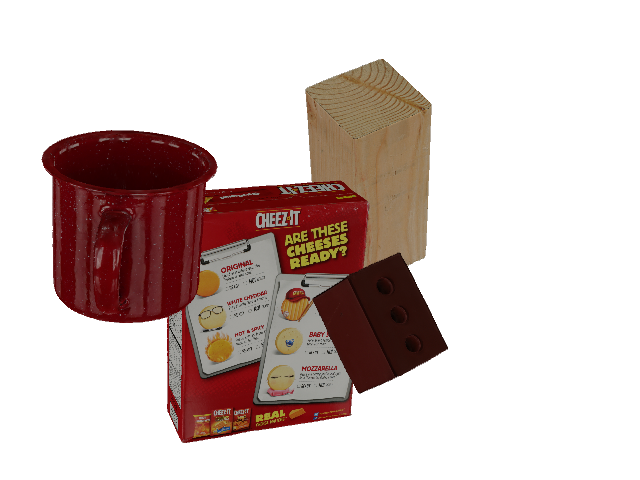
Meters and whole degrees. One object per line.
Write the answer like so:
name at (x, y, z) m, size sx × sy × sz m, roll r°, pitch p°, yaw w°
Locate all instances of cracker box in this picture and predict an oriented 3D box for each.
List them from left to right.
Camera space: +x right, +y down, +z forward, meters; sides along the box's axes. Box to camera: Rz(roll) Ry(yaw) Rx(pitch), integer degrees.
cracker box at (-0.051, 0.060, 0.941) m, size 0.164 × 0.214 × 0.072 m, roll -6°, pitch 23°, yaw -22°

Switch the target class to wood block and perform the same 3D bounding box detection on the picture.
wood block at (0.049, -0.064, 1.071) m, size 0.090 × 0.206 × 0.091 m, roll -24°, pitch 50°, yaw -19°

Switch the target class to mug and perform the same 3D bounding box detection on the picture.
mug at (-0.106, -0.002, 0.579) m, size 0.093 × 0.081 × 0.117 m, roll 4°, pitch 25°, yaw -5°

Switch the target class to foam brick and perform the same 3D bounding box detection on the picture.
foam brick at (0.041, 0.058, 0.746) m, size 0.052 × 0.078 × 0.051 m, roll -23°, pitch -7°, yaw -37°
